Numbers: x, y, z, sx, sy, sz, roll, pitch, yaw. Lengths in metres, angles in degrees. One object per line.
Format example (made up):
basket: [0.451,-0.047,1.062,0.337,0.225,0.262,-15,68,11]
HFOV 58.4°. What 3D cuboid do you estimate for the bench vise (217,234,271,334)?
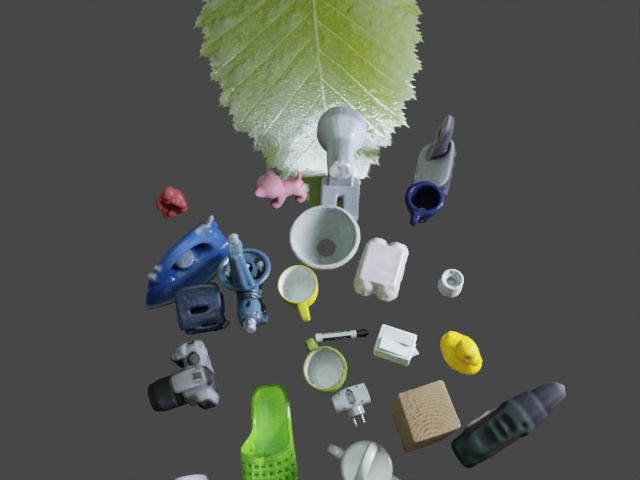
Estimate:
bench vise: [-0.155,0.088,1.254,0.121,0.220,0.207,-25,66,-8]

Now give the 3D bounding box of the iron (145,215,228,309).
iron: [-0.320,0.049,1.324,0.118,0.141,0.258,41,73,19]

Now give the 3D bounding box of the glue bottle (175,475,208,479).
glue bottle: [-0.266,0.479,1.102,0.078,0.173,0.037,-21,65,-7]

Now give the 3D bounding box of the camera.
camera: [-0.300,0.300,1.228,0.137,0.101,0.143,-18,65,-5]

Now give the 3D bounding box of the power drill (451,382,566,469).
power drill: [0.351,0.359,1.106,0.230,0.208,0.075,-30,67,-11]

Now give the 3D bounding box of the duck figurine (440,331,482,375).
duck figurine: [0.308,0.237,1.233,0.077,0.086,0.104,-36,68,-13]

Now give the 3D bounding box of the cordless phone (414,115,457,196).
cordless phone: [0.285,-0.203,1.386,0.094,0.185,0.147,8,66,7]

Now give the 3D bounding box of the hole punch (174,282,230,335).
hole punch: [-0.268,0.156,1.299,0.108,0.091,0.101,-10,65,-1]

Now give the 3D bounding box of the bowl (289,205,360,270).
bowl: [0.013,0.005,1.364,0.167,0.075,0.167,-1,65,3]

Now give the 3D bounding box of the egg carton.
egg carton: [0.141,0.068,1.331,0.107,0.069,0.150,13,66,9]

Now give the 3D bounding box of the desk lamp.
desk lamp: [0.051,-0.181,1.372,0.118,0.214,0.203,1,65,4]

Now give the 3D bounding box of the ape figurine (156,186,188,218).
ape figurine: [-0.370,-0.101,1.425,0.077,0.092,0.076,21,68,13]

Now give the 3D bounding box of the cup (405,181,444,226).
cup: [0.242,-0.070,1.376,0.091,0.095,0.118,22,68,13]

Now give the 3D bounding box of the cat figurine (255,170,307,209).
cat figurine: [-0.101,-0.134,1.412,0.128,0.118,0.067,-17,65,-5]

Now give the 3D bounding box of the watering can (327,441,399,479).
watering can: [0.096,0.437,1.091,0.172,0.194,0.101,4,65,5]
